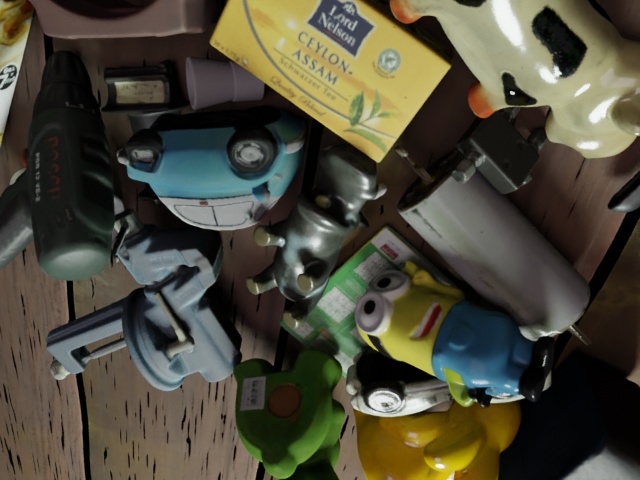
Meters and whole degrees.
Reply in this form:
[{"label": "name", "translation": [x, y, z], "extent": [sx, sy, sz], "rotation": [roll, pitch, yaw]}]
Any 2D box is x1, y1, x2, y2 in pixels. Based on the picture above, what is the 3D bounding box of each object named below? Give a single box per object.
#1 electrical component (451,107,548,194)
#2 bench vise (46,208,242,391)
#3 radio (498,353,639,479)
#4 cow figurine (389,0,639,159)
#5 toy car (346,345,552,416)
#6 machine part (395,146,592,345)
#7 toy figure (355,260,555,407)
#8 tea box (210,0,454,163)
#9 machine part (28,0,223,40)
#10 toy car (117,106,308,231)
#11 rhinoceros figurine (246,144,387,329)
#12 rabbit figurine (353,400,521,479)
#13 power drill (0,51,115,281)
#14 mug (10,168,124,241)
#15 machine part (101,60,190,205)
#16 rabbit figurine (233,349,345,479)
[{"label": "electrical component", "translation": [0.144, -0.069, 0.428], "extent": [0.063, 0.094, 0.021], "rotation": [45, 157, -8]}, {"label": "bench vise", "translation": [-0.205, 0.084, 0.587], "extent": [0.241, 0.129, 0.223], "rotation": [-23, 125, 9]}, {"label": "radio", "translation": [0.225, 0.230, 0.535], "extent": [0.073, 0.131, 0.229], "rotation": [30, 121, -1]}, {"label": "cow figurine", "translation": [0.153, -0.128, 0.351], "extent": [0.194, 0.085, 0.127], "rotation": [40, 159, -26]}, {"label": "toy car", "translation": [0.123, 0.129, 0.537], "extent": [0.202, 0.073, 0.056], "rotation": [-14, 124, 17]}, {"label": "machine part", "translation": [0.151, 0.006, 0.470], "extent": [0.243, 0.079, 0.079], "rotation": [43, 121, -8]}, {"label": "toy figure", "translation": [0.110, 0.089, 0.477], "extent": [0.180, 0.082, 0.089], "rotation": [20, 134, 33]}, {"label": "tea box", "translation": [0.011, -0.154, 0.432], "extent": [0.170, 0.068, 0.098], "rotation": [34, 122, -1]}, {"label": "machine part", "translation": [-0.160, -0.265, 0.415], "extent": [0.201, 0.087, 0.201], "rotation": [4, 117, 15]}, {"label": "toy car", "translation": [-0.088, -0.059, 0.477], "extent": [0.162, 0.109, 0.102], "rotation": [-5, 114, 1]}, {"label": "rhinoceros figurine", "translation": [-0.001, -0.001, 0.495], "extent": [0.073, 0.112, 0.190], "rotation": [41, 137, 17]}, {"label": "rabbit figurine", "translation": [0.127, 0.201, 0.555], "extent": [0.173, 0.162, 0.122], "rotation": [-30, 94, 10]}, {"label": "power drill", "translation": [-0.281, -0.045, 0.503], "extent": [0.207, 0.086, 0.232], "rotation": [-29, 64, 8]}, {"label": "mug", "translation": [-0.278, -0.045, 0.574], "extent": [0.107, 0.081, 0.109], "rotation": [27, 126, 14]}, {"label": "machine part", "translation": [-0.165, -0.103, 0.533], "extent": [0.084, 0.039, 0.138], "rotation": [-4, 114, 10]}, {"label": "rabbit figurine", "translation": [-0.012, 0.222, 0.600], "extent": [0.121, 0.159, 0.170], "rotation": [-18, 138, 7]}]
